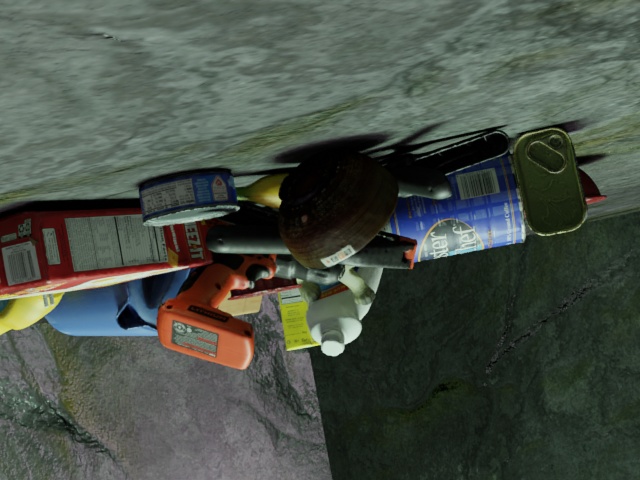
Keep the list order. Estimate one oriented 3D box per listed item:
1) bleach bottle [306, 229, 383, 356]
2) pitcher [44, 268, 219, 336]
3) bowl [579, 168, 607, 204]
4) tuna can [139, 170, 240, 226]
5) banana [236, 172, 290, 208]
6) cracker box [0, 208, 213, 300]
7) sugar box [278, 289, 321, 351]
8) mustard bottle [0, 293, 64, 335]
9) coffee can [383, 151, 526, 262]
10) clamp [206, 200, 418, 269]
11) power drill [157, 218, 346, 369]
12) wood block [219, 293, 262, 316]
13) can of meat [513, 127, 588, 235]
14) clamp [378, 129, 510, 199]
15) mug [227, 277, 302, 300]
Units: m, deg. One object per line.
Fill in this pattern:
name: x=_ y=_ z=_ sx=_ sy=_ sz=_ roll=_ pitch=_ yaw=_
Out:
bleach bottle: x=0.038 y=0.061 z=1.450 sx=0.103 sy=0.068 sz=0.250 roll=-10 pitch=-145 yaw=15
pitcher: x=-0.231 y=0.050 z=1.290 sx=0.149 sy=0.145 sz=0.243 roll=10 pitch=167 yaw=-41
bowl: x=0.290 y=-0.065 z=1.400 sx=0.162 sy=0.055 sz=0.162 roll=-10 pitch=176 yaw=-1
tuna can: x=-0.115 y=-0.037 z=0.938 sx=0.086 sy=0.034 sz=0.086 roll=-10 pitch=176 yaw=-1
banana: x=-0.019 y=-0.047 z=1.053 sx=0.070 sy=0.037 sz=0.197 roll=11 pitch=-177 yaw=23
cracker box: x=-0.237 y=0.011 z=1.034 sx=0.164 sy=0.072 sz=0.213 roll=-12 pitch=177 yaw=36
sugar box: x=-0.030 y=0.062 z=1.490 sx=0.048 sy=0.176 sz=0.093 roll=-12 pitch=175 yaw=14
mustard bottle: x=-0.359 y=0.063 z=1.282 sx=0.058 sy=0.096 sz=0.192 roll=37 pitch=146 yaw=-29
coffee can: x=0.133 y=-0.034 z=1.106 sx=0.140 sy=0.103 sz=0.103 roll=-11 pitch=176 yaw=4
clamp: x=-0.011 y=-0.001 z=1.022 sx=0.210 sy=0.036 sz=0.164 roll=11 pitch=-167 yaw=2
power drill: x=-0.079 y=0.052 z=1.137 sx=0.184 sy=0.057 sz=0.187 roll=14 pitch=-142 yaw=9
wood block: x=-0.167 y=0.060 z=1.549 sx=0.090 sy=0.091 sz=0.205 roll=15 pitch=-173 yaw=25
can of meat: x=0.232 y=-0.057 z=1.064 sx=0.057 sy=0.102 sz=0.083 roll=-12 pitch=178 yaw=18
clamp: x=0.091 y=-0.065 z=0.990 sx=0.120 sy=0.039 sz=0.172 roll=-25 pitch=-165 yaw=-37
mug: x=-0.086 y=0.028 z=1.303 sx=0.117 sy=0.081 sz=0.093 roll=-12 pitch=176 yaw=14
